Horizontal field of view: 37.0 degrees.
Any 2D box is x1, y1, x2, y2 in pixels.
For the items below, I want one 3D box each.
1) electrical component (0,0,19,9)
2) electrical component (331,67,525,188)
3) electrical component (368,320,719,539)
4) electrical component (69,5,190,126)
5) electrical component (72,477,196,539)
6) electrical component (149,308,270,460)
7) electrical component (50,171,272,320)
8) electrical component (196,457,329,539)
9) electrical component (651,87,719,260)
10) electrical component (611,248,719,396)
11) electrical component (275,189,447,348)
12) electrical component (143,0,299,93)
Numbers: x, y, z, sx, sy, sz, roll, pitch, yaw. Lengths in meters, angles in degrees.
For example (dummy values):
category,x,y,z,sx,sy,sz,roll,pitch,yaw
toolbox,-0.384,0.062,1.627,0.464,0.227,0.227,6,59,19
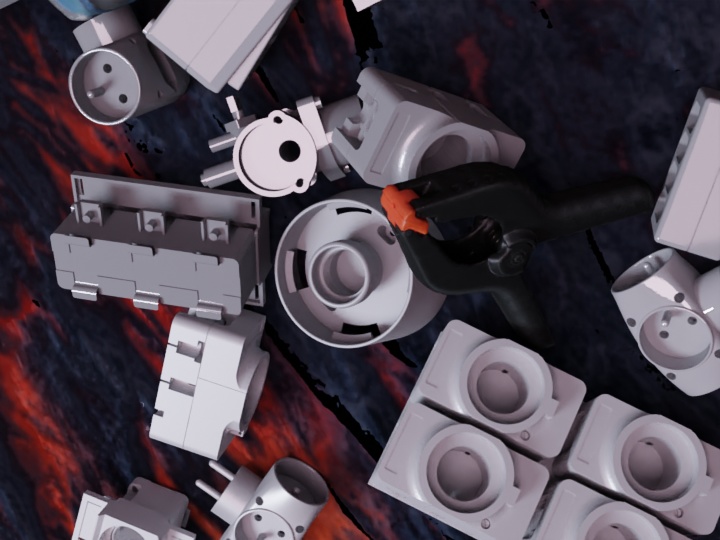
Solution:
category,x,y,z,sx,sy,sz,roll,pitch,yaw
electrical component,-0.223,-0.185,0.620,0.062,0.096,0.061,-19,102,18
electrical component,0.040,-0.069,0.597,0.089,0.055,0.050,12,115,-33
electrical component,0.113,0.118,0.634,0.186,0.060,0.105,26,75,3
electrical component,-0.142,-0.129,0.631,0.043,0.077,0.079,-23,101,19
electrical component,-0.150,0.177,0.736,0.081,0.064,0.042,21,111,6
electrical component,-0.094,0.070,0.697,0.056,0.050,0.089,17,110,7
electrical component,-0.122,-0.012,0.666,0.121,0.063,0.078,8,124,10
electrical component,-0.073,0.158,0.724,0.079,0.044,0.077,35,111,0
electrical component,0.212,-0.048,0.593,0.076,0.047,0.083,18,110,7
electrical component,0.199,0.022,0.615,0.079,0.044,0.077,-33,98,34
electrical component,0.000,0.000,0.660,0.099,0.064,0.099,3,99,22
electrical component,-0.066,-0.155,0.611,0.061,0.061,0.096,39,111,-10
